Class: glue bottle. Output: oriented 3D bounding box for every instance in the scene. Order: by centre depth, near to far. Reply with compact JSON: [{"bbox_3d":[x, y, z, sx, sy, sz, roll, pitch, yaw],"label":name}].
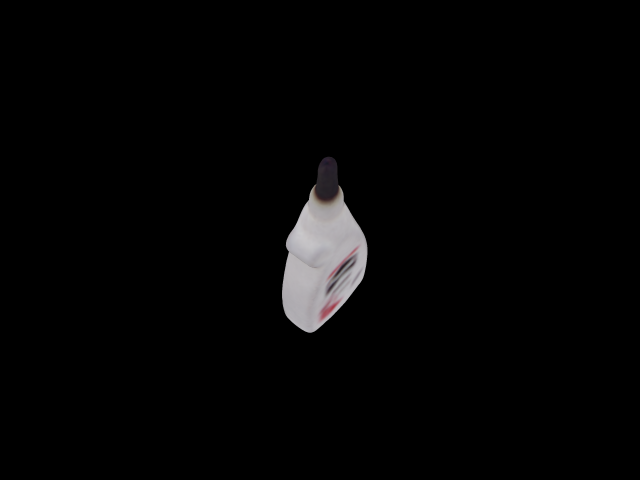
[{"bbox_3d":[0.004,0.001,0.400,0.037,0.173,0.078,32,64,18],"label":"glue bottle"}]
